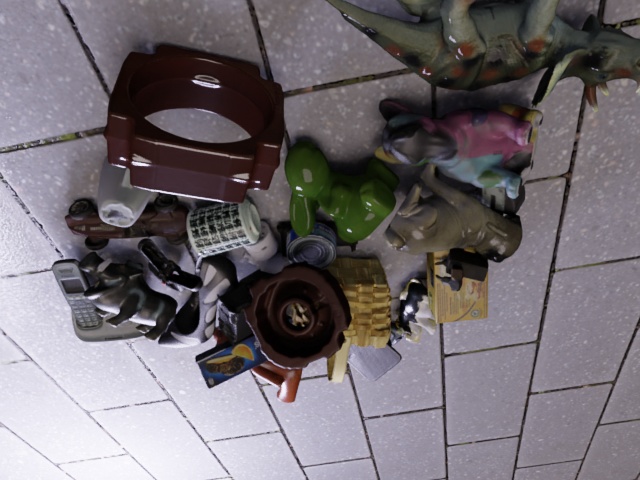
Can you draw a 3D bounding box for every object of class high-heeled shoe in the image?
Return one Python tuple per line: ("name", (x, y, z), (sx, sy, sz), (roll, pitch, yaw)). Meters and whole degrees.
("high-heeled shoe", (-0.246, 0.118, 0.999), (0.249, 0.086, 0.145), (-34, 135, 13))

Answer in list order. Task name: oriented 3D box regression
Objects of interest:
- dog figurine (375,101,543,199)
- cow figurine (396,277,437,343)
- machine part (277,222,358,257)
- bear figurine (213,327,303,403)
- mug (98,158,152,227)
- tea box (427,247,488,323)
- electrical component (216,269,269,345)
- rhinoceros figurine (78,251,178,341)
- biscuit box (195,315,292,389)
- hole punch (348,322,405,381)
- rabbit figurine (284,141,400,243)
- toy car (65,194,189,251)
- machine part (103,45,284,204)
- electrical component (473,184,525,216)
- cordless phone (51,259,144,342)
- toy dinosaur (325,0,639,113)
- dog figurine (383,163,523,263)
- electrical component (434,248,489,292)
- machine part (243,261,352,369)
("dog figurine", (0.190, -0.144, 0.766), (0.219, 0.191, 0.108), (16, 119, 23))
("cow figurine", (0.192, 0.144, 1.077), (0.098, 0.068, 0.167), (16, 128, -12))
("machine part", (-0.002, -0.003, 0.938), (0.139, 0.039, 0.084), (-5, 127, 3))
("bear figurine", (-0.135, 0.258, 1.127), (0.196, 0.120, 0.131), (6, 138, -8))
("mug", (-0.281, -0.078, 0.788), (0.081, 0.107, 0.109), (21, 131, -26))
("tea box", (0.243, 0.056, 0.955), (0.098, 0.068, 0.169), (-5, 112, 1))
("electrical component", (-0.122, 0.118, 0.991), (0.134, 0.058, 0.114), (-31, 150, -28))
("rhinoceros figurine", (-0.330, 0.094, 0.923), (0.190, 0.073, 0.112), (41, 77, -31))
("biscuit box", (-0.136, 0.212, 1.039), (0.203, 0.063, 0.059), (-24, 94, -15))
("hole punch", (0.112, 0.217, 1.144), (0.116, 0.092, 0.142), (42, 127, -2))
("rabbit figurine", (0.016, -0.081, 0.831), (0.170, 0.121, 0.159), (34, 131, -10))
("toy car", (-0.312, -0.025, 0.878), (0.202, 0.053, 0.089), (-4, 138, -3))
("machine part", (-0.150, -0.144, 0.666), (0.201, 0.201, 0.087), (8, 135, -14))
("electrical component", (0.289, -0.070, 0.864), (0.075, 0.048, 0.119), (18, 144, 36))
("cordless phone", (-0.389, 0.096, 0.971), (0.147, 0.089, 0.184), (-5, 131, 0))
("toy dinosaur", (0.201, -0.245, 0.667), (0.405, 0.131, 0.191), (-1, 135, 5))
("dog figurine", (0.206, -0.007, 0.816), (0.191, 0.172, 0.121), (34, 156, 7))
("electrical component", (0.228, 0.044, 0.864), (0.078, 0.102, 0.045), (13, 115, 3))
("machine part", (-0.035, 0.122, 0.891), (0.180, 0.056, 0.179), (3, 102, 15))
